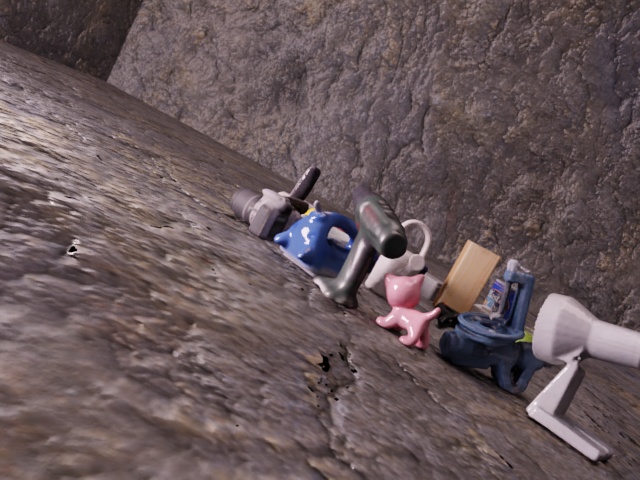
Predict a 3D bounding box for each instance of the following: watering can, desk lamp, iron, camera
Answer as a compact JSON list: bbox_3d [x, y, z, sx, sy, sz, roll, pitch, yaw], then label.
[{"bbox_3d":[0.196,0.047,1.333,0.101,0.194,0.172,23,9,-34],"label":"watering can"},{"bbox_3d":[0.436,0.220,0.961,0.202,0.213,0.118,34,10,39],"label":"desk lamp"},{"bbox_3d":[0.035,0.011,1.204,0.259,0.141,0.118,19,11,-48],"label":"iron"},{"bbox_3d":[-0.127,-0.070,1.325,0.136,0.101,0.144,31,8,25],"label":"camera"}]

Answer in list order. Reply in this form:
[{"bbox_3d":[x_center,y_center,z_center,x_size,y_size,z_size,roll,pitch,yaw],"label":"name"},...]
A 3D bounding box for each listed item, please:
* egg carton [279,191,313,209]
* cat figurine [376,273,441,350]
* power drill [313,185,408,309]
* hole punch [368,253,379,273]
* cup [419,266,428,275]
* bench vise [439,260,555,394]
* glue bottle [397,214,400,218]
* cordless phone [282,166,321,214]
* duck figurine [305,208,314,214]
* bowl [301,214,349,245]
[{"bbox_3d":[-0.075,-0.093,1.777,0.151,0.069,0.107,21,10,-40],"label":"egg carton"},{"bbox_3d":[0.162,0.117,1.037,0.067,0.118,0.127,19,11,-48],"label":"cat figurine"},{"bbox_3d":[0.073,0.012,1.079,0.076,0.208,0.229,24,9,-27],"label":"power drill"},{"bbox_3d":[0.111,0.027,1.557,0.109,0.091,0.100,22,9,-37],"label":"hole punch"},{"bbox_3d":[0.211,0.087,1.496,0.118,0.095,0.091,25,8,-21],"label":"cup"},{"bbox_3d":[0.349,0.155,1.059,0.208,0.220,0.121,24,9,-27],"label":"bench vise"},{"bbox_3d":[0.200,-0.003,1.752,0.037,0.173,0.078,27,8,-6],"label":"glue bottle"},{"bbox_3d":[-0.077,-0.133,1.598,0.094,0.185,0.148,31,8,25],"label":"cordless phone"},{"bbox_3d":[-0.030,-0.046,1.561,0.077,0.086,0.105,30,8,13],"label":"duck figurine"},{"bbox_3d":[0.013,0.005,1.418,0.167,0.075,0.167,27,8,-4],"label":"bowl"}]
